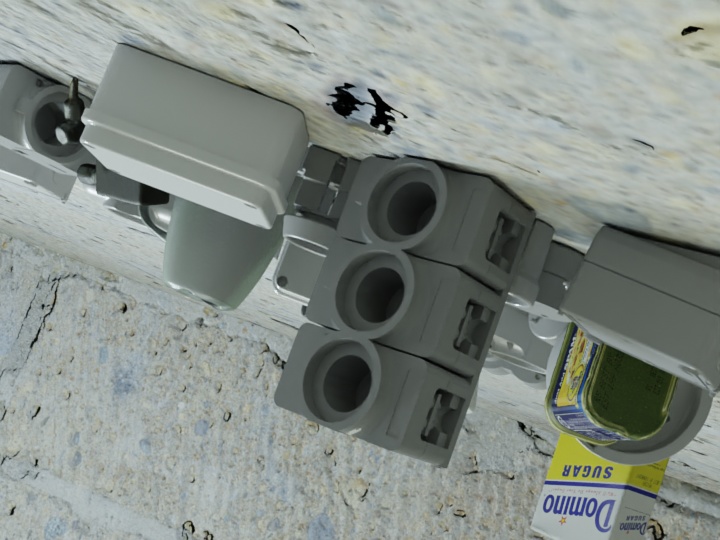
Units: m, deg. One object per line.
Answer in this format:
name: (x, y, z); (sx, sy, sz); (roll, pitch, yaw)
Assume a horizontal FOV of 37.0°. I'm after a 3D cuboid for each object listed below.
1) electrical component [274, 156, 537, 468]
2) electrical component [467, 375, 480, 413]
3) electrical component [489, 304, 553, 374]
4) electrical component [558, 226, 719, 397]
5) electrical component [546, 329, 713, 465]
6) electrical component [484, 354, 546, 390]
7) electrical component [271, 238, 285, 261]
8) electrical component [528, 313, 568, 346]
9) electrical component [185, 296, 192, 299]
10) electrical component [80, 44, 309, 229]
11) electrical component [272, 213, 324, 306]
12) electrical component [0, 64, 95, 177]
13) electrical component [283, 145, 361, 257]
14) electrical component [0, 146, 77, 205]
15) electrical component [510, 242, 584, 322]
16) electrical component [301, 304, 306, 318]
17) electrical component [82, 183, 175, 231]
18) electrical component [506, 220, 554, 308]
electrical component: (0.022, 0.020, 0.591); (0.089, 0.150, 0.062); (15, 172, 38)
electrical component: (0.051, 0.082, 0.845); (0.096, 0.061, 0.062); (-10, 145, 31)
electrical component: (0.132, 0.046, 0.837); (0.089, 0.055, 0.050); (24, 172, -20)
electrical component: (0.155, 0.016, 0.572); (0.096, 0.061, 0.062); (26, 176, 32)
electrical component: (0.181, 0.076, 0.745); (0.108, 0.108, 0.060); (22, 178, -4)
electrical component: (0.128, 0.070, 1.033); (0.138, 0.052, 0.074); (17, 172, 26)
electrical component: (-0.083, -0.039, 0.855); (0.055, 0.047, 0.055); (21, 172, 3)
electrical component: (0.159, 0.042, 0.797); (0.078, 0.040, 0.040); (27, 170, -40)
electrical component: (-0.151, -0.020, 1.113); (0.076, 0.083, 0.047); (-17, -172, -22)
electrical component: (-0.091, -0.072, 0.605); (0.113, 0.057, 0.078); (21, 172, 3)
electrical component: (0.000, 0.000, 0.792); (0.113, 0.078, 0.057); (20, 175, 5)
electrical component: (-0.225, -0.105, 0.763); (0.056, 0.050, 0.089); (13, 169, 47)
electrical component: (-0.017, -0.038, 0.650); (0.066, 0.055, 0.048); (20, 172, 8)
electrical component: (-0.285, -0.104, 0.895); (0.096, 0.061, 0.061); (19, 172, 14)
electrical component: (0.067, 0.007, 0.672); (0.138, 0.073, 0.052); (20, 172, 7)
electrical component: (0.012, 0.024, 0.931); (0.057, 0.078, 0.113); (30, 169, -36)
electrical component: (-0.163, -0.065, 0.841); (0.095, 0.059, 0.053); (19, 172, 12)
electrical component: (0.089, -0.006, 0.623); (0.040, 0.046, 0.040); (21, 173, 3)
